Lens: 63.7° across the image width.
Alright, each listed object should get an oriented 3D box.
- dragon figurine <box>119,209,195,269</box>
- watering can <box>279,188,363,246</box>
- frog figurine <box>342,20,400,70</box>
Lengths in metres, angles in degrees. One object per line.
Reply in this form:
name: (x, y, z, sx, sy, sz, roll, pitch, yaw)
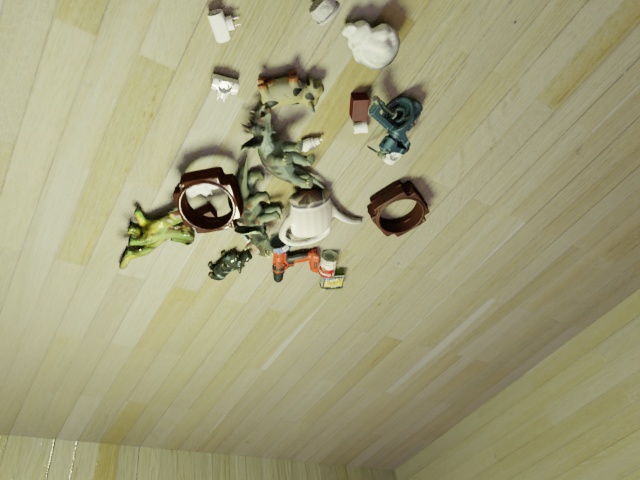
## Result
dragon figurine: (-0.573, 0.003, 1.855, 0.242, 0.125, 0.402, 5, 147, -27)
watering can: (0.006, -0.095, 1.894, 0.350, 0.106, 0.219, -19, 130, -22)
frog figurine: (0.145, -0.567, 1.470, 0.136, 0.125, 0.158, -26, 149, 38)
